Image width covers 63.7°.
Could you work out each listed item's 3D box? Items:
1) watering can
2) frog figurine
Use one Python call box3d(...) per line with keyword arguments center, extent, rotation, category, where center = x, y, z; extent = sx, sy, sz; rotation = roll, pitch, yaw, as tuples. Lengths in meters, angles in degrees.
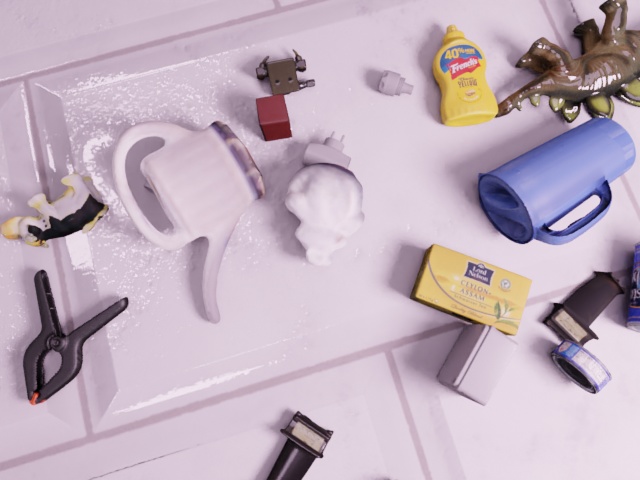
box3d(center=(-0.190, -0.053, 0.864), extent=(0.226, 0.104, 0.345), rotation=(-33, 99, -16), category="watering can")
box3d(center=(0.003, -0.043, 0.854), extent=(0.137, 0.121, 0.162), rotation=(25, 66, -14), category="frog figurine")
